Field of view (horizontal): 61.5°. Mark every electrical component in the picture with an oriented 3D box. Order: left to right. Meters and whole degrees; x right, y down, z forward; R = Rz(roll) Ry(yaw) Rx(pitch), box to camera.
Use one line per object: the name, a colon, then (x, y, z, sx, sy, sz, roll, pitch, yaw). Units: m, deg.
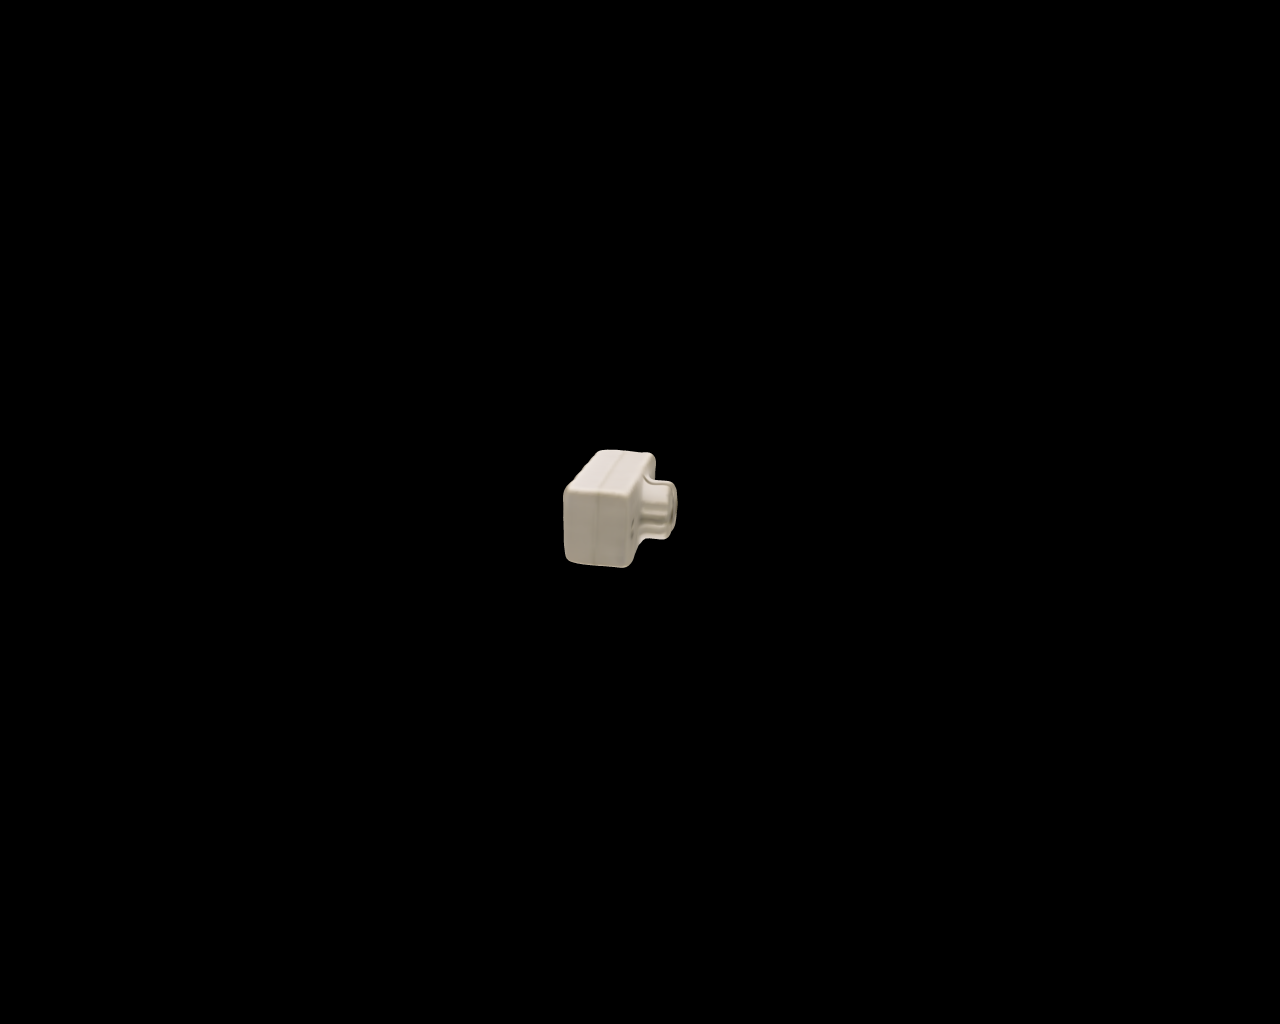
electrical component: (0.001, -0.003, 0.650, 0.076, 0.047, 0.083, 4, 21, 11)
